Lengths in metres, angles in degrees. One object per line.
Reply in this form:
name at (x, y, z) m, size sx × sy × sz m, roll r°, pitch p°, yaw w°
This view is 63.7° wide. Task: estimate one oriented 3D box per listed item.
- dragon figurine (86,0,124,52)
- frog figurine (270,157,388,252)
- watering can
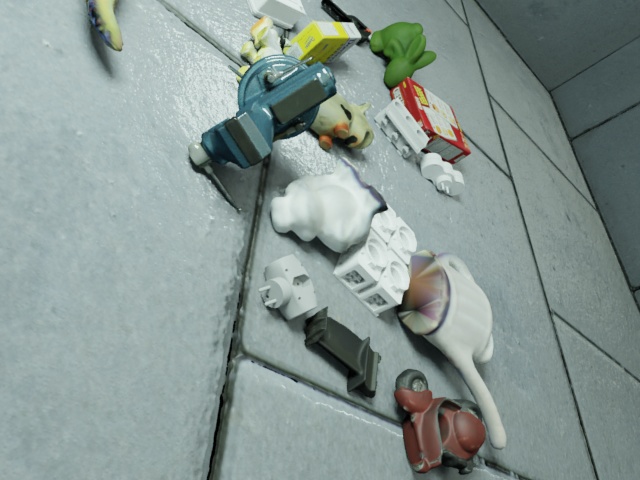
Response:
dragon figurine at (-0.286, -0.432, 0.739) m, size 0.244 × 0.121 × 0.411 m, roll -16°, pitch 83°, yaw -62°
frog figurine at (0.002, -0.040, 0.791) m, size 0.161 × 0.121 × 0.138 m, roll -30°, pitch 85°, yaw -19°
watering can at (0.234, 0.158, 0.886) m, size 0.222 × 0.102 × 0.356 m, roll 30°, pitch 44°, yaw -32°
